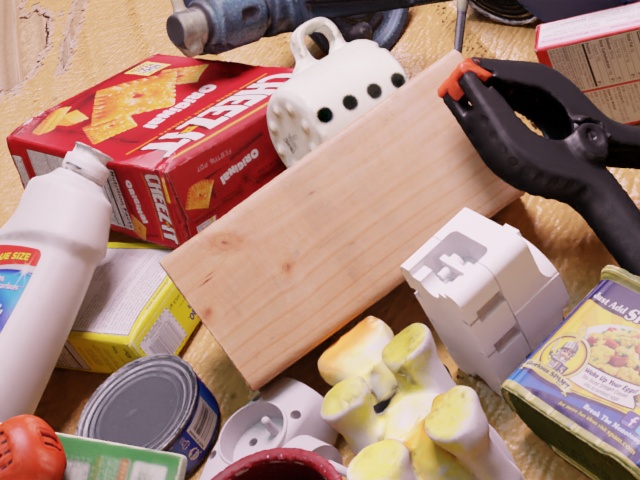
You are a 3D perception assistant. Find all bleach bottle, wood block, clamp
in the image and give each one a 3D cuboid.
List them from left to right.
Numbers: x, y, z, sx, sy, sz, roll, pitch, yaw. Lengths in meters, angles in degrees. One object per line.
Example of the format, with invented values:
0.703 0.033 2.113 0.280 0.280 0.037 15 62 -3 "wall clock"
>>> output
-0.208 0.052 0.700 0.103 0.068 0.251 19 82 41 "bleach bottle"
0.020 -0.008 0.629 0.206 0.090 0.091 -36 -5 -5 "wood block"
0.146 -0.051 0.581 0.039 0.171 0.120 -46 7 47 "clamp"

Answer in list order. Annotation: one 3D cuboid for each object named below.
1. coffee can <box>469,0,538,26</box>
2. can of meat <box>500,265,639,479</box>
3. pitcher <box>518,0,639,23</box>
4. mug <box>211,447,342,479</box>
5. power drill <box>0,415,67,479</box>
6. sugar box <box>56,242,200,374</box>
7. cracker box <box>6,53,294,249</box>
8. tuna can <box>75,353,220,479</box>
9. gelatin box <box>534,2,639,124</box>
0.167 -0.246 0.801 0.103 0.102 0.140 21 62 46 "coffee can"
0.149 0.071 0.505 0.084 0.057 0.102 -44 38 -11 "can of meat"
0.226 -0.247 0.703 0.149 0.145 0.242 30 76 18 "pitcher"
-0.004 0.162 0.492 0.117 0.081 0.093 20 62 47 "mug"
-0.194 0.206 0.548 0.184 0.057 0.188 -33 60 5 "power drill"
-0.163 0.046 0.759 0.177 0.048 0.093 -1 44 38 "sugar box"
-0.111 -0.076 0.805 0.214 0.072 0.164 14 40 44 "cracker box"
-0.105 0.114 0.655 0.086 0.033 0.086 -19 39 17 "tuna can"
0.186 -0.107 0.660 0.089 0.073 0.030 -10 43 27 "gelatin box"
